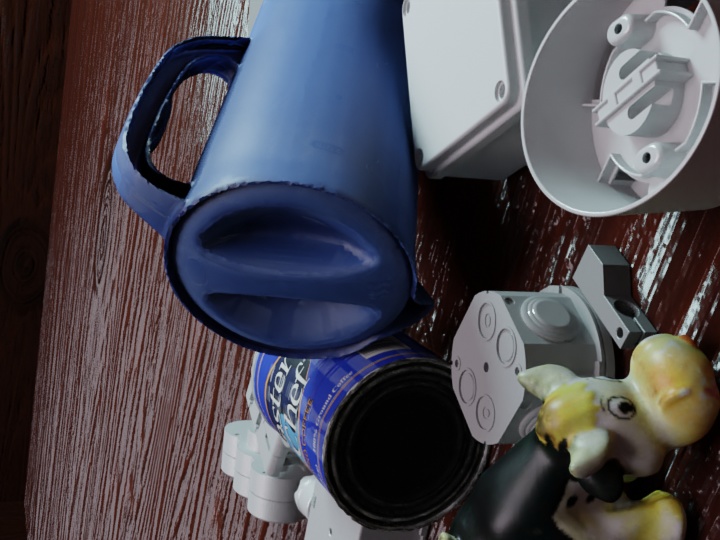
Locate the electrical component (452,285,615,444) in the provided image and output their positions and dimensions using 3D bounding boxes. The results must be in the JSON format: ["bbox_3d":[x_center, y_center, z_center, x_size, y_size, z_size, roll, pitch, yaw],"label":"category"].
[{"bbox_3d":[0.083,0.047,0.523,0.080,0.051,0.080,-178,90,-68],"label":"electrical component"}]

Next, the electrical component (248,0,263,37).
[{"bbox_3d":[-0.049,-0.156,0.849,0.089,0.062,0.150,-165,78,-67],"label":"electrical component"}]

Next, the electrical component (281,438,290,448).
[{"bbox_3d":[-0.027,0.107,0.782,0.045,0.055,0.045,-178,90,-68],"label":"electrical component"}]

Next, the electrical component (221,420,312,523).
[{"bbox_3d":[-0.078,0.152,0.910,0.138,0.052,0.073,-150,64,-65],"label":"electrical component"}]

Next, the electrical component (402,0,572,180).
[{"bbox_3d":[0.071,-0.113,0.558,0.109,0.056,0.108,146,123,-63],"label":"electrical component"}]

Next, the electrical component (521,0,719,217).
[{"bbox_3d":[0.117,-0.069,0.431,0.099,0.064,0.099,-178,90,-68],"label":"electrical component"}]

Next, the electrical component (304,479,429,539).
[{"bbox_3d":[0.001,0.173,0.717,0.099,0.048,0.099,-130,47,-59],"label":"electrical component"}]

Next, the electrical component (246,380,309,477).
[{"bbox_3d":[-0.054,0.111,0.856,0.089,0.050,0.055,-111,31,-44],"label":"electrical component"}]

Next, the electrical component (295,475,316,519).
[{"bbox_3d":[-0.024,0.176,0.799,0.061,0.035,0.035,-150,64,-62],"label":"electrical component"}]
